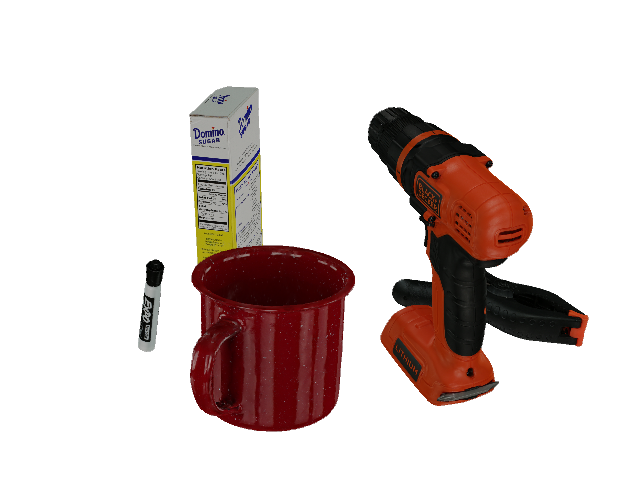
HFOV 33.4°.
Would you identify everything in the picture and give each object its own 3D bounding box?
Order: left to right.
[{"bbox_3d":[-0.182,0.070,1.146,0.020,0.121,0.020,8,36,-6],"label":"marker"},{"bbox_3d":[-0.089,-0.051,1.022,0.048,0.176,0.093,4,25,14],"label":"sugar box"},{"bbox_3d":[-0.034,0.060,0.609,0.093,0.081,0.117,13,24,26],"label":"mug"},{"bbox_3d":[0.082,0.011,0.783,0.057,0.188,0.185,-12,33,-18],"label":"power drill"},{"bbox_3d":[0.162,0.051,0.982,0.172,0.039,0.120,18,30,16],"label":"clamp"}]
